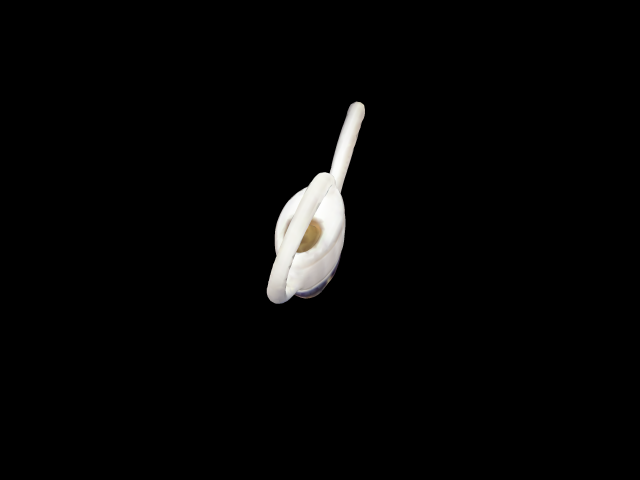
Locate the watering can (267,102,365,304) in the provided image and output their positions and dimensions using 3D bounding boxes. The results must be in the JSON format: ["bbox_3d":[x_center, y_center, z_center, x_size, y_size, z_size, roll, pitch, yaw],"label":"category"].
[{"bbox_3d":[0.003,-0.043,0.850,0.104,0.354,0.220,22,-24,10],"label":"watering can"}]
